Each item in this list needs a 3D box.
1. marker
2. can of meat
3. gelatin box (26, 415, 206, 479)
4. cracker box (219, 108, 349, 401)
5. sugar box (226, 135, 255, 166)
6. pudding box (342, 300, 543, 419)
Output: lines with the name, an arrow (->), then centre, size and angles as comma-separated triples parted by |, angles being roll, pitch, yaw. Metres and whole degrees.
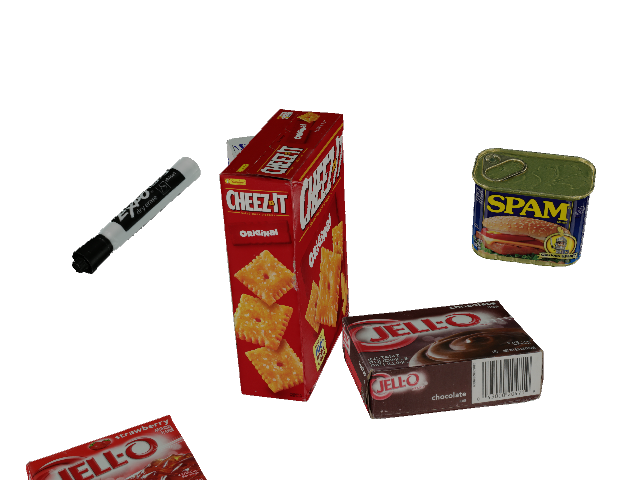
marker -> -0.129, -0.018, 0.749 | 0.020, 0.020, 0.121 | 0, 37, 46
can of meat -> 0.182, -0.027, 0.929 | 0.102, 0.084, 0.057 | 8, 42, 13
gelatin box -> -0.113, 0.140, 0.599 | 0.089, 0.030, 0.073 | -16, 28, -20
cracker box -> -0.024, 0.010, 0.957 | 0.072, 0.214, 0.164 | 5, 27, 14
sugar box -> -0.087, -0.033, 1.331 | 0.048, 0.176, 0.093 | -9, 24, -10
pudding box -> 0.076, 0.075, 0.690 | 0.113, 0.039, 0.090 | -4, 19, -8
